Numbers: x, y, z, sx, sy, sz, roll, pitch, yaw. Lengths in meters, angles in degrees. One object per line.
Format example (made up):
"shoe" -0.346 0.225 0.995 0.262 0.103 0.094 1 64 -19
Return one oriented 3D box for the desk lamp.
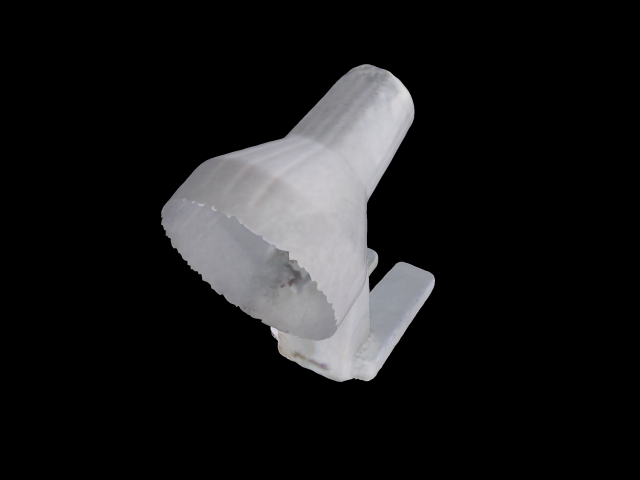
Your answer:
"desk lamp" 0.004 0.001 0.400 0.117 0.214 0.204 22 45 24
